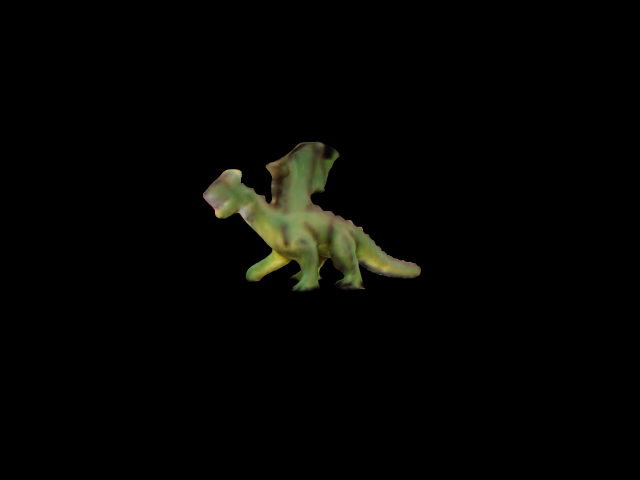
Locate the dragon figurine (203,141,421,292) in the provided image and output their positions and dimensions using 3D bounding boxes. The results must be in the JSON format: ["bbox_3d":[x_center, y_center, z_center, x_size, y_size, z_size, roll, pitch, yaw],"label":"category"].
[{"bbox_3d":[0.003,-0.043,0.850,0.411,0.243,0.122,-1,1,-32],"label":"dragon figurine"}]
